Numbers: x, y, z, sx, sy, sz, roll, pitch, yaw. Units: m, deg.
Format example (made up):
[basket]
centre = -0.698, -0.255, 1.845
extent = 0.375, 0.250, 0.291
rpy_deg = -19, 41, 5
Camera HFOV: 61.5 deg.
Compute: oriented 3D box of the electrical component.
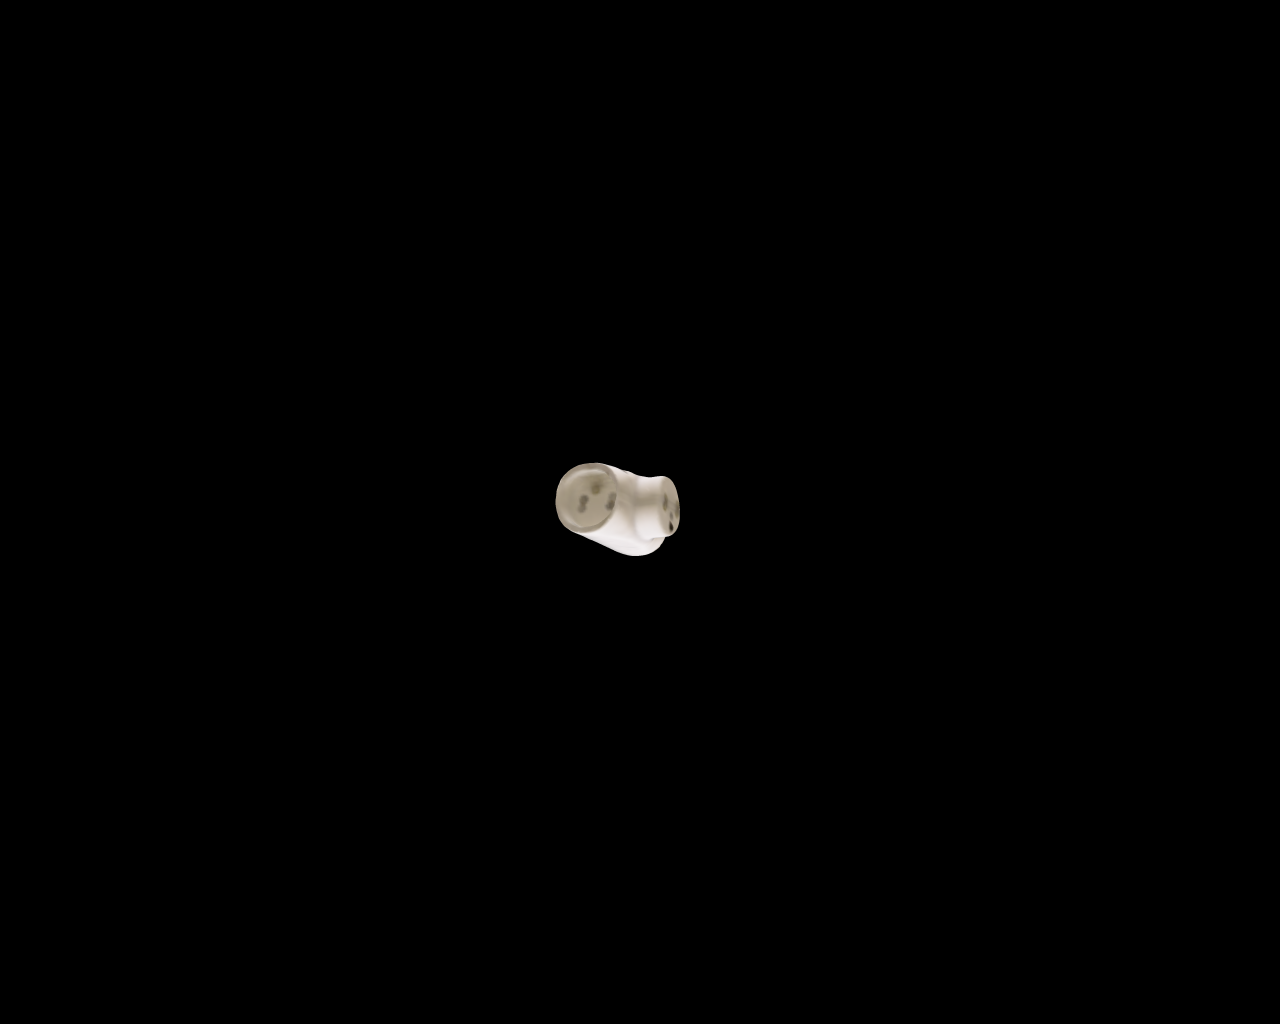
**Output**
[electrical component]
centre = 0.001, -0.003, 0.650
extent = 0.079, 0.044, 0.077
rpy_deg = -6, -15, 23
